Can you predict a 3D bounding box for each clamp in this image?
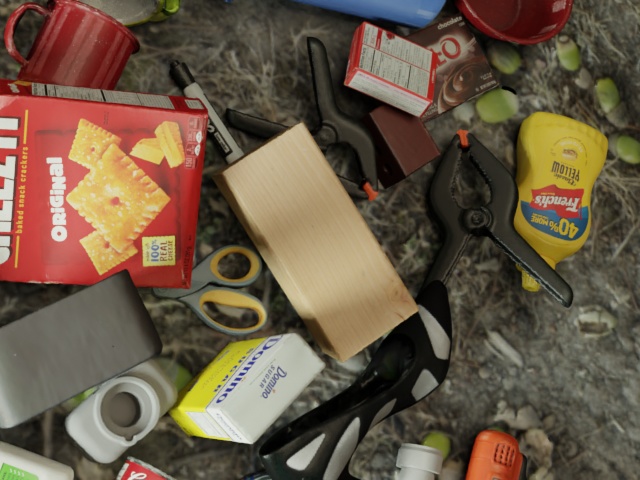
[{"bbox_3d":[0.154,-0.010,1.106,0.164,0.036,0.210,-15,73,2],"label":"clamp"},{"bbox_3d":[0.005,-0.114,1.065,0.171,0.039,0.120,39,101,-13],"label":"clamp"}]

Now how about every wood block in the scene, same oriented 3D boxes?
[{"bbox_3d":[-0.007,0.001,1.009,0.090,0.090,0.206,-34,98,-10],"label":"wood block"}]

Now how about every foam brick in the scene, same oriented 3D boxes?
[{"bbox_3d":[0.077,-0.102,1.098,0.051,0.053,0.078,-32,92,-24],"label":"foam brick"}]

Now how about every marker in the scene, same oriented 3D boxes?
[{"bbox_3d":[-0.110,-0.123,1.046,0.020,0.020,0.121,-34,93,-24],"label":"marker"}]

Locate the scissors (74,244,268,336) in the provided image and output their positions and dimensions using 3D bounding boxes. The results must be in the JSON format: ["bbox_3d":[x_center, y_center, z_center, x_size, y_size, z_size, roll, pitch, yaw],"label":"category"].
[{"bbox_3d":[-0.138,0.029,1.008,0.201,0.016,0.096,23,71,-16],"label":"scissors"}]

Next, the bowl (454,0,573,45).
[{"bbox_3d":[0.199,-0.281,1.176,0.161,0.055,0.162,7,73,-24],"label":"bowl"}]

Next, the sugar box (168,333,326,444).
[{"bbox_3d":[-0.070,0.128,0.928,0.048,0.176,0.093,48,67,-7],"label":"sugar box"}]

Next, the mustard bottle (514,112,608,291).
[{"bbox_3d":[0.246,-0.037,1.150,0.096,0.058,0.191,20,74,-12],"label":"mustard bottle"}]

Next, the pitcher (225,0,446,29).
[{"bbox_3d":[0.013,-0.305,1.073,0.242,0.149,0.145,11,36,-23],"label":"pitcher"}]

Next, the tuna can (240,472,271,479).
[{"bbox_3d":[-0.049,0.259,0.989,0.086,0.034,0.086,4,78,-21],"label":"tuna can"}]

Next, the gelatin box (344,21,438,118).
[{"bbox_3d":[0.072,-0.171,1.070,0.089,0.030,0.073,21,50,-13],"label":"gelatin box"}]

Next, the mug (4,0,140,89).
[{"bbox_3d":[-0.231,-0.166,0.965,0.117,0.093,0.081,33,73,-37],"label":"mug"}]

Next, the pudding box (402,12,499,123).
[{"bbox_3d":[0.122,-0.180,1.139,0.113,0.039,0.090,-27,90,-25],"label":"pudding box"}]

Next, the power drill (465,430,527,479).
[{"bbox_3d":[0.218,0.303,1.074,0.187,0.057,0.184,22,72,-17],"label":"power drill"}]

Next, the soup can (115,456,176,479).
[{"bbox_3d":[-0.163,0.249,0.927,0.068,0.069,0.102,34,70,-13],"label":"soup can"}]

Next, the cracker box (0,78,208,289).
[{"bbox_3d":[-0.210,-0.047,0.920,0.213,0.072,0.164,4,107,-17],"label":"cracker box"}]

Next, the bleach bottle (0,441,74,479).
[{"bbox_3d":[-0.337,0.195,0.872,0.250,0.068,0.102,21,73,-14],"label":"bleach bottle"}]
